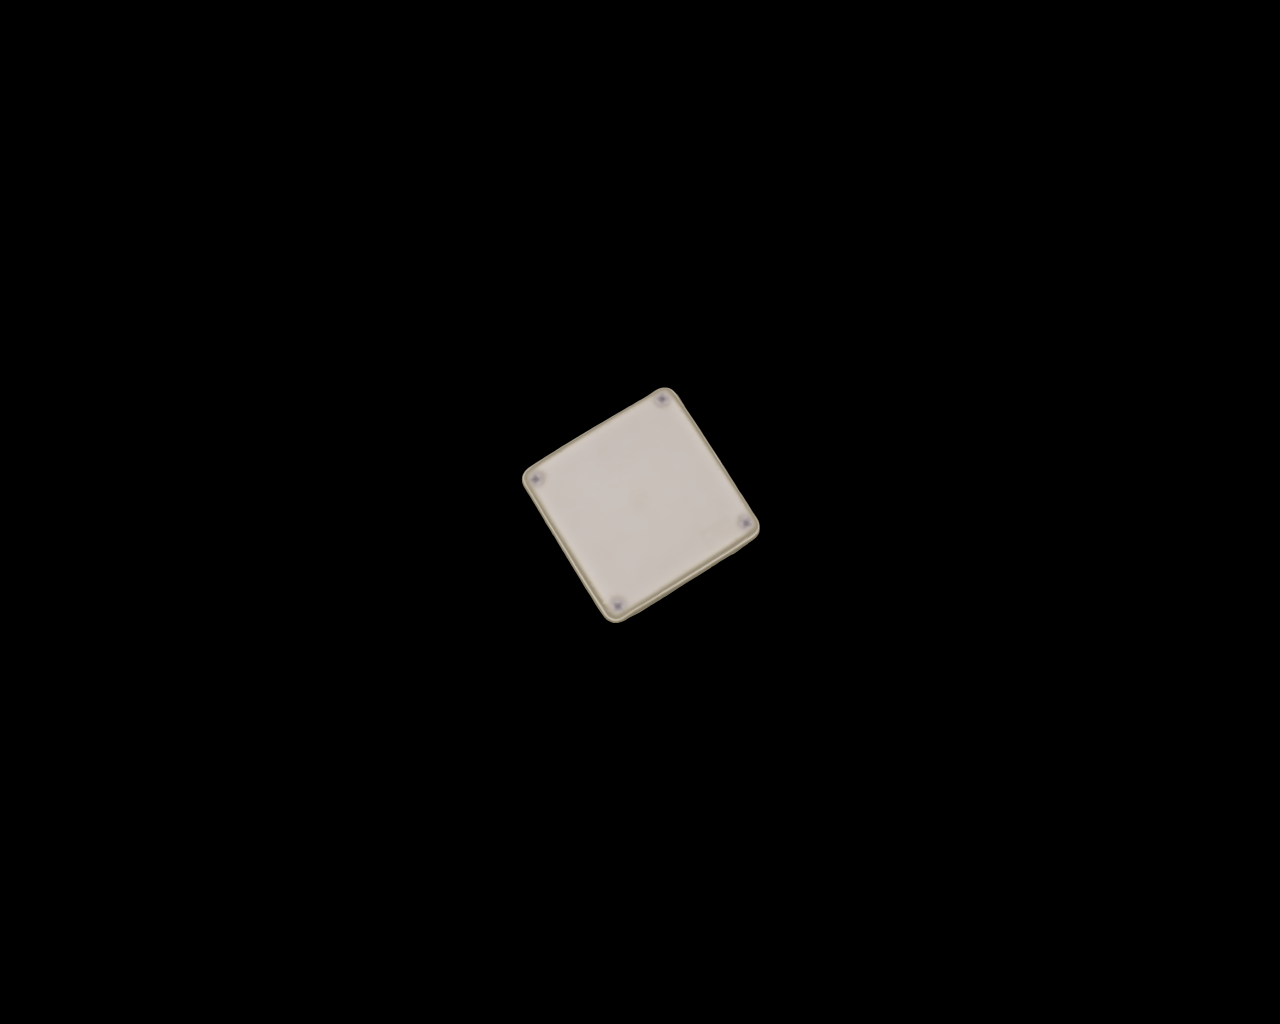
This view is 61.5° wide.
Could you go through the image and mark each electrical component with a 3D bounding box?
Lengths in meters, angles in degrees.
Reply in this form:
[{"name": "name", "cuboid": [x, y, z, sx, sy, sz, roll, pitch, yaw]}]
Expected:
[{"name": "electrical component", "cuboid": [0.001, -0.003, 0.650, 0.109, 0.109, 0.056, -31, -7, -5]}]
